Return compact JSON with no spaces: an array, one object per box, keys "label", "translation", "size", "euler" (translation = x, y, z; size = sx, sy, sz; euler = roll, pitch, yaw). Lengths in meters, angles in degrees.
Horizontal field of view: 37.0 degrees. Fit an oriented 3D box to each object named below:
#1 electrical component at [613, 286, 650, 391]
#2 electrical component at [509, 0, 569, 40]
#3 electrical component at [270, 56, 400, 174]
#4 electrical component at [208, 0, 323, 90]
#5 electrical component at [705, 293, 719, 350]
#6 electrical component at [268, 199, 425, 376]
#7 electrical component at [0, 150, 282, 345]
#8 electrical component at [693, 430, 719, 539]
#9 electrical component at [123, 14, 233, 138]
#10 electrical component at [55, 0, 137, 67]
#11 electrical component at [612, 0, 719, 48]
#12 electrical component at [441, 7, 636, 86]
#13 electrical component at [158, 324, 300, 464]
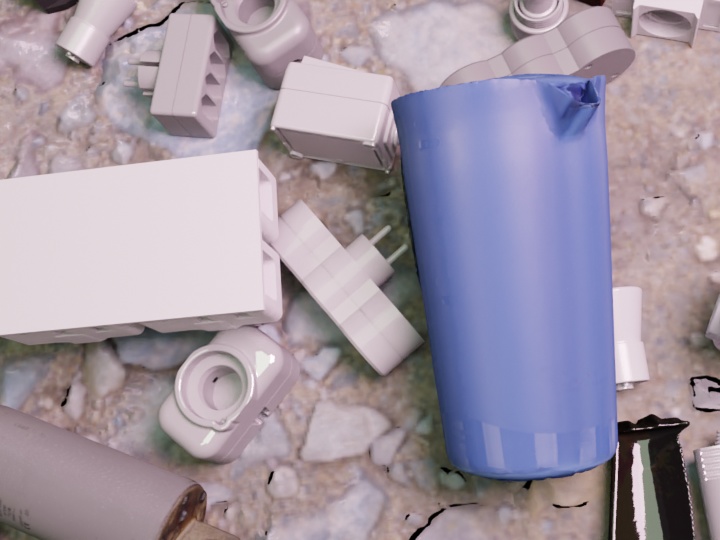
[{"label":"electrical component","translation":[0.171,0.047,0.716],"size":[0.044,0.044,0.065],"euler":[-9,78,10]},{"label":"electrical component","translation":[0.129,-0.189,0.776],"size":[0.043,0.062,0.043],"euler":[-3,75,11]},{"label":"electrical component","translation":[-0.007,-0.113,0.785],"size":[0.096,0.061,0.061],"euler":[11,78,15]},{"label":"electrical component","translation":[-0.075,-0.194,0.823],"size":[0.054,0.059,0.095],"euler":[-34,71,2]},{"label":"electrical component","translation":[0.255,0.026,0.674],"size":[0.059,0.095,0.053],"euler":[20,80,16]},{"label":"electrical component","translation":[0.000,0.000,0.758],"size":[0.074,0.052,0.138],"euler":[-41,72,-1]},{"label":"electrical component","translation":[-0.150,-0.011,0.725],"size":[0.186,0.060,0.105],"euler":[-6,77,8]},{"label":"electrical component","translation":[0.237,0.140,0.675],"size":[0.043,0.043,0.081],"euler":[-9,73,10]},{"label":"electrical component","translation":[-0.147,-0.151,0.833],"size":[0.076,0.047,0.083],"euler":[5,77,14]},{"label":"electrical component","translation":[-0.215,-0.197,0.864],"size":[0.044,0.044,0.065],"euler":[30,88,18]},{"label":"electrical component","translation":[0.224,-0.200,0.770],"size":[0.081,0.042,0.063],"euler":[14,77,15]},{"label":"electrical component","translation":[0.131,-0.123,0.763],"size":[0.138,0.052,0.073],"euler":[-25,72,5]},{"label":"electrical component","translation":[-0.093,0.085,0.752],"size":[0.054,0.059,0.095],"euler":[36,85,18]}]
